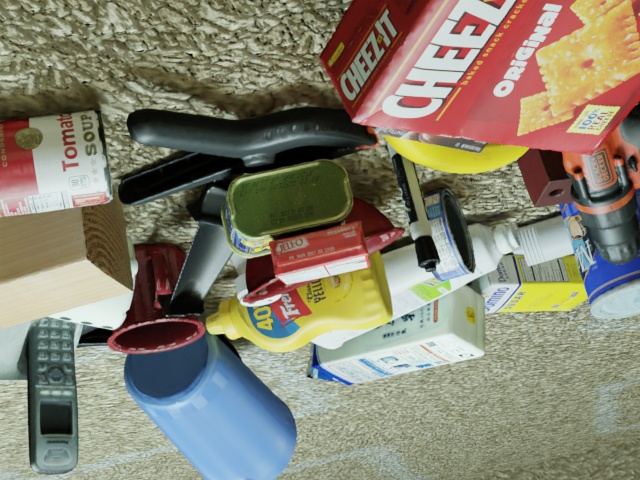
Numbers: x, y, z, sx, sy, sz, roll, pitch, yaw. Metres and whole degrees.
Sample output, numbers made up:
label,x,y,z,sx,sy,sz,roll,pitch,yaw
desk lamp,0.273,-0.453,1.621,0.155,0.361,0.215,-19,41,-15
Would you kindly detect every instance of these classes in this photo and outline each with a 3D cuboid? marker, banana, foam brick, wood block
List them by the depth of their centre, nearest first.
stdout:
label,x,y,z,sx,sy,sz,roll,pitch,yaw
wood block,-0.267,0.017,0.862,0.206,0.091,0.090,-16,158,9
banana,0.106,-0.087,0.883,0.197,0.037,0.070,4,129,-39
marker,0.078,-0.030,0.884,0.020,0.121,0.020,-10,158,-4
foam brick,0.228,-0.067,0.965,0.078,0.051,0.053,-8,157,-9

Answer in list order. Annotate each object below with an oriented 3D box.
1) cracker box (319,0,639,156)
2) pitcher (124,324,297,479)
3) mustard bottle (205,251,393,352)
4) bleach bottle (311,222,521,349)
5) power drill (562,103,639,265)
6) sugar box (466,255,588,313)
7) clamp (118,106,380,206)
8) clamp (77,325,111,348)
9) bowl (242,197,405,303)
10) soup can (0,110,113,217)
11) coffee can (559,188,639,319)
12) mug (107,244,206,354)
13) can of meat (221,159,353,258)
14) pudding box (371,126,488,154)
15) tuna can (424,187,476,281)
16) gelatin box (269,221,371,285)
label,x,y,z,sx,sy,sz,roll,pitch,yaw
cracker box,0.133,-0.138,0.670,0.213,0.072,0.164,3,138,-34
pitcher,-0.125,0.176,1.209,0.145,0.149,0.242,-50,147,-15
mustard bottle,-0.027,0.062,1.087,0.192,0.096,0.058,-18,160,14
bleach bottle,0.097,0.042,1.152,0.251,0.068,0.102,-23,156,19
power drill,0.298,-0.074,0.888,0.188,0.057,0.184,-21,125,10
sugar box,0.249,0.054,1.278,0.176,0.048,0.093,-2,156,-25
clamp,-0.059,-0.069,0.830,0.209,0.036,0.165,-7,167,-22
clamp,-0.266,0.101,1.137,0.171,0.039,0.120,-12,153,9
bowl,-0.006,0.001,0.972,0.162,0.055,0.162,-24,172,-4
soup can,-0.202,-0.053,0.755,0.102,0.068,0.068,-8,158,-11
coffee can,0.291,-0.007,1.024,0.102,0.140,0.103,-10,158,-4
mug,-0.159,0.051,1.011,0.093,0.081,0.117,-5,157,-16
can of meat,-0.026,-0.026,0.853,0.102,0.057,0.084,-13,173,-7
pudding box,0.098,-0.113,0.781,0.113,0.039,0.090,4,138,-39
tuna can,0.118,-0.005,1.016,0.034,0.086,0.086,-18,157,18
gelatin box,0.001,0.011,0.842,0.073,0.030,0.089,-13,172,2
